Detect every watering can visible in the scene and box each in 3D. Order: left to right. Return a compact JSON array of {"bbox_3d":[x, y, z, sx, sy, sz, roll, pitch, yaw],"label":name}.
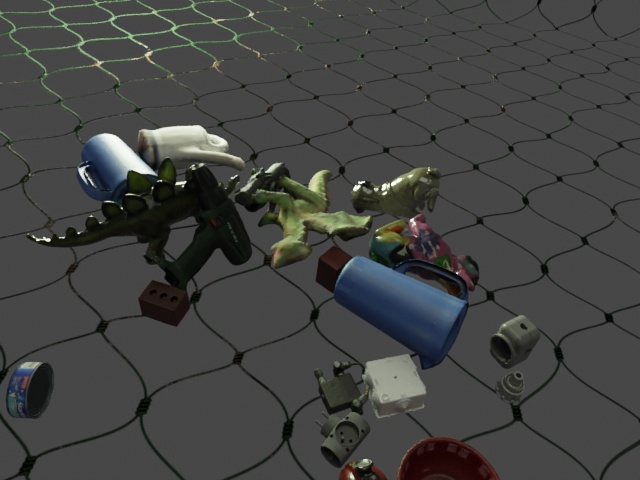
[{"bbox_3d":[-0.330,-0.222,1.282,0.225,0.102,0.352,-11,26,-25],"label":"watering can"}]

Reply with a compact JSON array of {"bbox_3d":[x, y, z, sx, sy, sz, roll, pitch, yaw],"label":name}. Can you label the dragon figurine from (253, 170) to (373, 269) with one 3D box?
[{"bbox_3d":[0.004,-0.058,1.158,0.244,0.119,0.417,25,38,23],"label":"dragon figurine"}]
